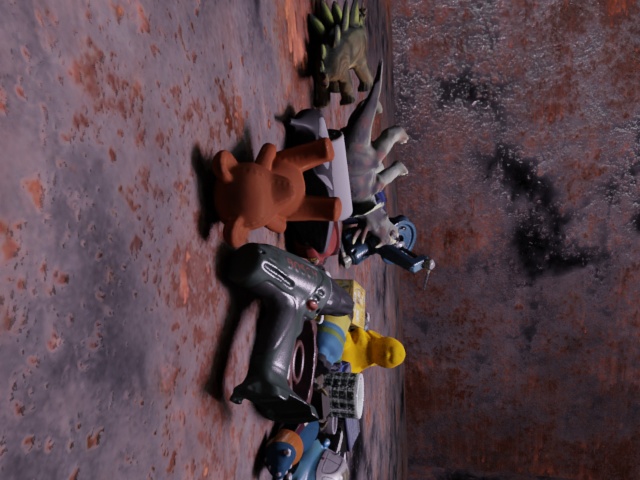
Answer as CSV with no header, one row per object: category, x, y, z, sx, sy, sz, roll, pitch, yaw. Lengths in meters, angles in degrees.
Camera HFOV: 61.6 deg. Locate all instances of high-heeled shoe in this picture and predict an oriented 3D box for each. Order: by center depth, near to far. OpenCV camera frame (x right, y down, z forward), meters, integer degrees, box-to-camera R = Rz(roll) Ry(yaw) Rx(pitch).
high-heeled shoe,-0.008,-0.100,0.895,0.145,0.086,0.248,-6,86,-70

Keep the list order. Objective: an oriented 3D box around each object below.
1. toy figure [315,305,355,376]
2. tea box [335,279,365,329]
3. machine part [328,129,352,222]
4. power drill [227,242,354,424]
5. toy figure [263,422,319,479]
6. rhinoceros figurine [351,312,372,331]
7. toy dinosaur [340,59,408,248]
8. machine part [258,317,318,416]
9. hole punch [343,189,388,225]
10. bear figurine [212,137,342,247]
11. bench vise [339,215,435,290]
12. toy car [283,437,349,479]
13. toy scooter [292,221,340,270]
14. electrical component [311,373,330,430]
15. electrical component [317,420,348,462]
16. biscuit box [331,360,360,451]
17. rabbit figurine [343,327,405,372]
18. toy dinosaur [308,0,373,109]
toy figure,0.014,0.168,0.986,0.180,0.089,0.082,-77,169,-52
tea box,0.058,0.148,1.218,0.169,0.068,0.098,52,40,-70
machine part,0.018,-0.123,1.041,0.079,0.079,0.242,-71,157,-55
power drill,-0.030,0.119,0.678,0.231,0.086,0.207,40,52,-42
toy figure,-0.046,0.304,0.798,0.154,0.058,0.064,-12,94,-71
rhinoceros figurine,0.110,0.246,1.423,0.190,0.073,0.112,64,30,-62
toy dinosaur,0.082,-0.157,1.120,0.192,0.131,0.404,-44,140,-23
machine part,-0.048,0.180,0.798,0.179,0.056,0.179,0,90,-77
hole punch,0.105,-0.087,1.346,0.142,0.116,0.092,51,49,-69
bear figurine,-0.050,-0.063,0.655,0.196,0.132,0.120,-46,128,-80
bench vise,0.171,0.023,1.319,0.224,0.241,0.128,-21,126,-31
toy car,-0.005,0.385,0.870,0.161,0.103,0.109,7,81,-79
toy scooter,-0.002,-0.003,0.965,0.184,0.075,0.135,-78,162,-58
electrical component,-0.015,0.265,0.890,0.045,0.078,0.102,-25,120,-61
electrical component,0.016,0.439,1.051,0.115,0.058,0.134,-56,144,-64
biscuit box,0.038,0.343,1.121,0.063,0.059,0.202,-47,137,-53
rabbit figurine,0.105,0.253,1.188,0.162,0.173,0.122,26,60,-70
toy dinosaur,0.055,-0.411,1.150,0.471,0.105,0.198,-66,152,-58
